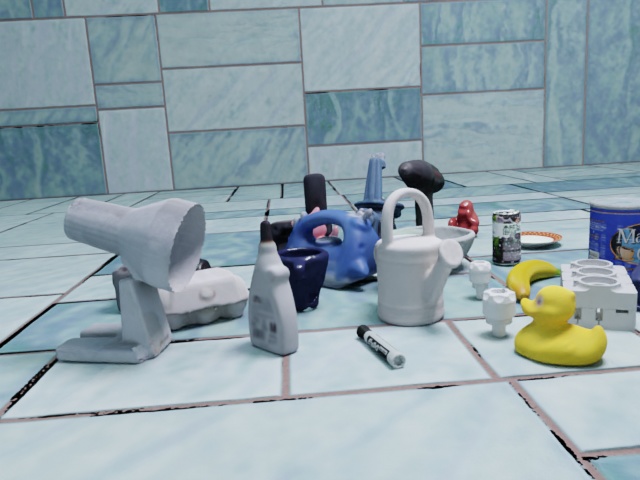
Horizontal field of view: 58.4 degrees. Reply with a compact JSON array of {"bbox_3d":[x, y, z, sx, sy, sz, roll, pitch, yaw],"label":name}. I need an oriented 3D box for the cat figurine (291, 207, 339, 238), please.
[{"bbox_3d":[-0.003,-0.010,1.231,0.067,0.118,0.127,-13,15,-40],"label":"cat figurine"}]

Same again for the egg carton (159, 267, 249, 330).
[{"bbox_3d":[-0.191,0.090,0.901,0.151,0.069,0.107,-9,13,-27],"label":"egg carton"}]

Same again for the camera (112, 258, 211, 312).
[{"bbox_3d":[-0.269,0.059,1.000,0.136,0.101,0.143,-1,11,9],"label":"camera"}]

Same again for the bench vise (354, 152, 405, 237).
[{"bbox_3d":[0.137,-0.091,1.338,0.121,0.220,0.207,-2,11,7],"label":"bench vise"}]

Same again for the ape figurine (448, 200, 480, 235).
[{"bbox_3d":[0.358,-0.053,1.411,0.076,0.092,0.077,-12,14,-37],"label":"ape figurine"}]

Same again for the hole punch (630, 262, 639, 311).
[{"bbox_3d":[0.511,0.057,0.819,0.101,0.091,0.108,-13,15,-40],"label":"hole punch"}]

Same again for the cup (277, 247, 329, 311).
[{"bbox_3d":[-0.029,0.067,0.909,0.091,0.095,0.117,-3,11,-1],"label":"cup"}]

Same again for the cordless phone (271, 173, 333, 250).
[{"bbox_3d":[-0.046,-0.060,1.319,0.147,0.185,0.094,-4,11,-5],"label":"cordless phone"}]

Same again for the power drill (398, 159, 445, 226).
[{"bbox_3d":[0.226,-0.078,1.275,0.075,0.208,0.230,2,13,25],"label":"power drill"}]

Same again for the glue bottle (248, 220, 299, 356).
[{"bbox_3d":[-0.065,0.060,0.753,0.037,0.173,0.077,-14,15,-42],"label":"glue bottle"}]

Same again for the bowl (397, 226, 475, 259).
[{"bbox_3d":[0.218,0.021,1.124,0.167,0.075,0.167,-3,11,1],"label":"bowl"}]

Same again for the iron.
[{"bbox_3d":[0.010,0.004,1.095,0.257,0.141,0.119,7,15,40],"label":"iron"}]

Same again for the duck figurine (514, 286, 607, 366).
[{"bbox_3d":[0.287,0.098,0.687,0.104,0.086,0.078,5,14,35],"label":"duck figurine"}]

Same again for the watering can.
[{"bbox_3d":[0.138,0.021,0.841,0.172,0.194,0.101,5,14,37],"label":"watering can"}]

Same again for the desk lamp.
[{"bbox_3d":[-0.250,0.048,0.760,0.203,0.213,0.118,-1,12,9],"label":"desk lamp"}]
